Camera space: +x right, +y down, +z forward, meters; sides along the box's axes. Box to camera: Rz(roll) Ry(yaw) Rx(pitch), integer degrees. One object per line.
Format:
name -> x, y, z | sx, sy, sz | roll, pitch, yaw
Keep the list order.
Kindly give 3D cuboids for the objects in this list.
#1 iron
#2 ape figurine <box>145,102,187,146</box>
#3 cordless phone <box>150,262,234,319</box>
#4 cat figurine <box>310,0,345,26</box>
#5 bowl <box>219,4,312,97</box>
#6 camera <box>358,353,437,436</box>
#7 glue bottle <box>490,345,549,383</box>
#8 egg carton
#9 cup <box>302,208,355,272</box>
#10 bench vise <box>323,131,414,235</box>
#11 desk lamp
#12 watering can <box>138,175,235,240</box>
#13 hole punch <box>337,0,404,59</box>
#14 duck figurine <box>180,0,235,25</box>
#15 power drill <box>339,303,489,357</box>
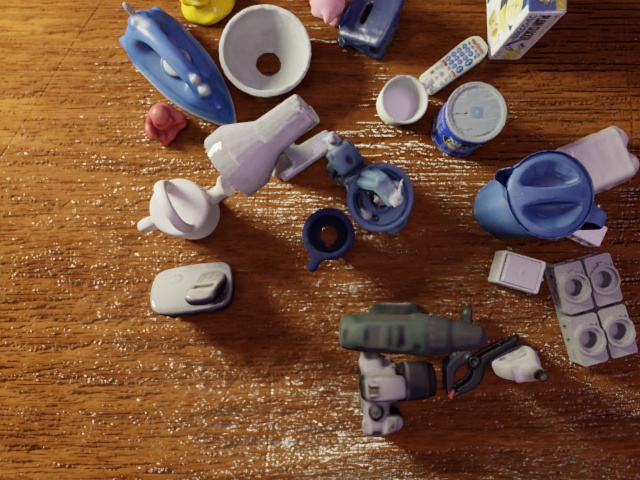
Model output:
iron -> -0.247, -0.310, 1.018 | 0.118, 0.141, 0.258 | -45, 89, -1
ape figurine -> -0.285, -0.218, 1.039 | 0.078, 0.092, 0.076 | -9, 88, 0
cordless phone -> -0.227, 0.089, 0.984 | 0.147, 0.185, 0.094 | -11, 88, 0
cat figurine -> 0.024, -0.446, 1.036 | 0.067, 0.117, 0.128 | 29, 88, 1
bowl -> -0.098, -0.337, 1.053 | 0.167, 0.074, 0.167 | 0, 88, 0
camera -> 0.139, 0.272, 1.023 | 0.137, 0.101, 0.143 | -4, 88, 0
glue bottle -> 0.354, 0.222, 0.990 | 0.078, 0.173, 0.037 | -23, 88, -1
egg carton -> 0.504, -0.139, 1.054 | 0.150, 0.069, 0.107 | -24, 88, -1
cup -> 0.009, 0.004, 1.033 | 0.091, 0.095, 0.118 | 25, 88, 1
bench vise -> 0.074, -0.094, 0.974 | 0.207, 0.219, 0.121 | 32, 88, 1
desk lamp -> -0.079, -0.167, 0.979 | 0.203, 0.213, 0.118 | -35, 88, -1
watering can -> -0.232, -0.060, 0.984 | 0.101, 0.194, 0.173 | 43, 89, 1
hole punch -> 0.090, -0.401, 1.048 | 0.101, 0.091, 0.109 | 26, 88, 1
duck figurine -> -0.210, -0.448, 1.050 | 0.104, 0.086, 0.077 | -18, 88, -1
power drill -> 0.146, 0.151, 0.973 | 0.229, 0.208, 0.076 | -1, 88, 0
